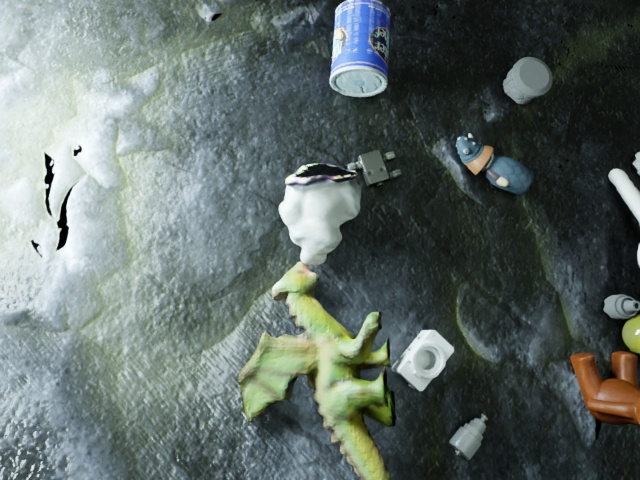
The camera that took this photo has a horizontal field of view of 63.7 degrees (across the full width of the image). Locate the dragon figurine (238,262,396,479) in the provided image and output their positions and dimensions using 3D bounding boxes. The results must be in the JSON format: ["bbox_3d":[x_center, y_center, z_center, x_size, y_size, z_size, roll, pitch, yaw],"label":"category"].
[{"bbox_3d":[-0.006,0.235,0.807,0.242,0.121,0.415,-3,76,8],"label":"dragon figurine"}]

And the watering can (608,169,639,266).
[{"bbox_3d":[0.616,0.030,0.903,0.221,0.103,0.356,43,32,-27],"label":"watering can"}]

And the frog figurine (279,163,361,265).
[{"bbox_3d":[0.003,-0.044,0.868,0.138,0.124,0.156,-12,116,-19],"label":"frog figurine"}]
